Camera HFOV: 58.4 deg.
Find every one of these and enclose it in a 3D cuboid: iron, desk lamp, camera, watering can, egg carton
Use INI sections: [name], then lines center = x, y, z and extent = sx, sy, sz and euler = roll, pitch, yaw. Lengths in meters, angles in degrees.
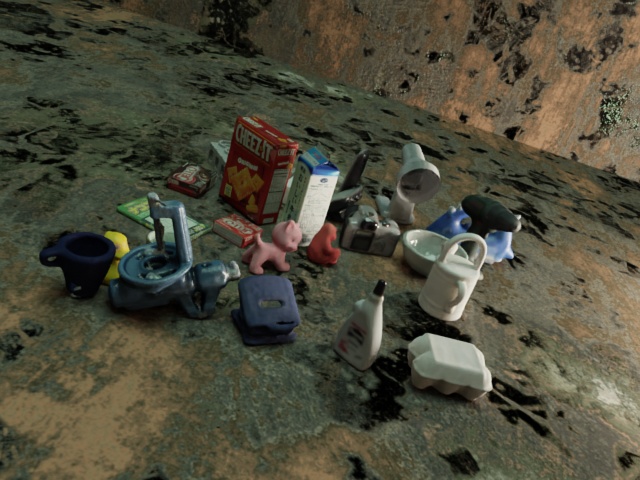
[iron]
center = 0.415, -0.035, 1.570
extent = 0.258, 0.141, 0.118
euler = 14, 27, -8
[desk lamp]
center = 0.243, -0.153, 1.605
extent = 0.118, 0.213, 0.203
euler = 11, 27, -13
[camera]
center = 0.119, -0.040, 1.438
extent = 0.143, 0.101, 0.136
euler = 10, 28, -15
[watering can]
center = 0.289, 0.065, 1.240
extent = 0.101, 0.194, 0.172
euler = 3, 30, -27
[egg carton]
center = 0.231, 0.229, 1.033
extent = 0.150, 0.069, 0.107
euler = 14, 27, -8

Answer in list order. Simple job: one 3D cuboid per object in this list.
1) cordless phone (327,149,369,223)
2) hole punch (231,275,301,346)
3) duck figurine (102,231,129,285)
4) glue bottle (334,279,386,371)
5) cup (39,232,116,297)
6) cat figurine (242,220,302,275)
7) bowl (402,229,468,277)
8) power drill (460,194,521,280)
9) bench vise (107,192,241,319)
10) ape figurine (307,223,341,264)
[cordless phone]
center = 0.070, -0.152, 1.526
extent = 0.094, 0.185, 0.148
euler = 24, 27, 11
[hole punch]
center = -0.090, 0.122, 1.009
extent = 0.109, 0.091, 0.100
euler = 1, 31, -31
[duck figurine]
center = -0.373, 0.024, 1.024
extent = 0.104, 0.086, 0.078
euler = 27, 28, 18
[glue bottle]
center = 0.080, 0.140, 0.991
extent = 0.078, 0.173, 0.037
euler = 32, 30, 26
[cup]
center = -0.403, 0.048, 0.948
extent = 0.118, 0.095, 0.091
euler = -8, 36, -41
[cat figurine]
center = -0.091, 0.004, 1.204
extent = 0.128, 0.118, 0.067
euler = -6, 35, -39
[bowl]
center = 0.271, 0.045, 1.401
extent = 0.167, 0.075, 0.167
euler = 15, 27, -7
[power drill]
center = 0.405, -0.009, 1.440
extent = 0.076, 0.208, 0.229
euler = 9, 28, -18
[bench vise]
center = -0.238, 0.021, 0.964
extent = 0.208, 0.220, 0.121
euler = -5, 35, -38
[ape figurine]
center = 0.012, 0.005, 1.296
extent = 0.076, 0.092, 0.077
euler = 2, 31, -29
